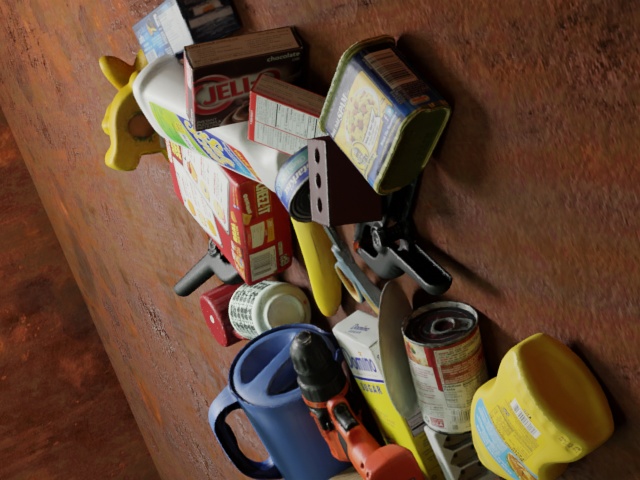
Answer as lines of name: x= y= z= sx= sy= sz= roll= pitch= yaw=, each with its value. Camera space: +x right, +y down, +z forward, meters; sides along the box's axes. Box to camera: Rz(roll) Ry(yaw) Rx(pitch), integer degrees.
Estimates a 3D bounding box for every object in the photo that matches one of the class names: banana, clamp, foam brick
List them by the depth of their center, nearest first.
foam brick: x=0.022 y=-0.055 z=0.947 sx=0.053 sy=0.051 sz=0.078 roll=-156 pitch=61 yaw=-71
clamp: x=0.066 y=-0.015 z=0.972 sx=0.172 sy=0.039 sz=0.120 roll=-174 pitch=76 yaw=-69
banana: x=-0.006 y=0.003 z=1.176 sx=0.070 sy=0.037 sz=0.198 roll=-123 pitch=15 yaw=-72
clamp: x=-0.130 y=-0.002 z=1.421 sx=0.210 sy=0.036 sz=0.164 roll=0 pitch=83 yaw=54

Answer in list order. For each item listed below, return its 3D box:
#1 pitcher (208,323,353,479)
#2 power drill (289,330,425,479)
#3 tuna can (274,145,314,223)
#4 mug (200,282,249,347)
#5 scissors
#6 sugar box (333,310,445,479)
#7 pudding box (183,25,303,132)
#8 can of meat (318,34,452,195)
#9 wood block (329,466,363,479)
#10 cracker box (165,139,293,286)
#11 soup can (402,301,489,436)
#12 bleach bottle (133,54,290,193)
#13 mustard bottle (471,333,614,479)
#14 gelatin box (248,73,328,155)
pitcher: x=-0.021 y=0.234 z=1.297 sx=0.149 sy=0.144 sz=0.243 roll=1 pitch=131 yaw=27
power drill: x=0.039 y=0.198 z=1.105 sx=0.188 sy=0.057 sz=0.184 roll=48 pitch=165 yaw=53
tuna can: x=0.000 y=-0.057 z=1.015 sx=0.034 sy=0.086 sz=0.086 roll=56 pitch=158 yaw=27
mug: x=-0.107 y=0.102 z=1.467 sx=0.117 sy=0.081 sz=0.093 roll=43 pitch=150 yaw=46
scissors: x=0.035 y=0.027 z=1.055 sx=0.096 sy=0.016 sz=0.201 roll=45 pitch=170 yaw=23
sugar box: x=0.079 y=0.164 z=1.109 sx=0.176 sy=0.048 sz=0.093 roll=62 pitch=163 yaw=-18
pudding box: x=-0.076 y=-0.157 z=1.043 sx=0.090 sy=0.113 sz=0.039 roll=97 pitch=153 yaw=-56
can of meat: x=0.052 y=-0.100 z=0.864 sx=0.084 sy=0.057 sz=0.102 roll=52 pitch=144 yaw=26
wood block: x=0.096 y=0.364 z=1.259 sx=0.091 sy=0.090 sz=0.206 roll=14 pitch=126 yaw=64
cracker box: x=-0.114 y=-0.074 z=1.298 sx=0.214 sy=0.072 sz=0.164 roll=48 pitch=153 yaw=40
soup can: x=0.116 y=0.115 z=0.955 sx=0.069 sy=0.068 sz=0.102 roll=32 pitch=143 yaw=56
bleach bottle: x=-0.090 y=-0.114 z=1.135 sx=0.251 sy=0.068 sz=0.102 roll=29 pitch=157 yaw=37
mustard bottle: x=0.169 y=0.153 z=0.881 sx=0.096 sy=0.058 sz=0.192 roll=54 pitch=157 yaw=18
gelatin box: x=-0.024 y=-0.115 z=1.029 sx=0.089 sy=0.030 sz=0.073 roll=21 pitch=147 yaw=9
